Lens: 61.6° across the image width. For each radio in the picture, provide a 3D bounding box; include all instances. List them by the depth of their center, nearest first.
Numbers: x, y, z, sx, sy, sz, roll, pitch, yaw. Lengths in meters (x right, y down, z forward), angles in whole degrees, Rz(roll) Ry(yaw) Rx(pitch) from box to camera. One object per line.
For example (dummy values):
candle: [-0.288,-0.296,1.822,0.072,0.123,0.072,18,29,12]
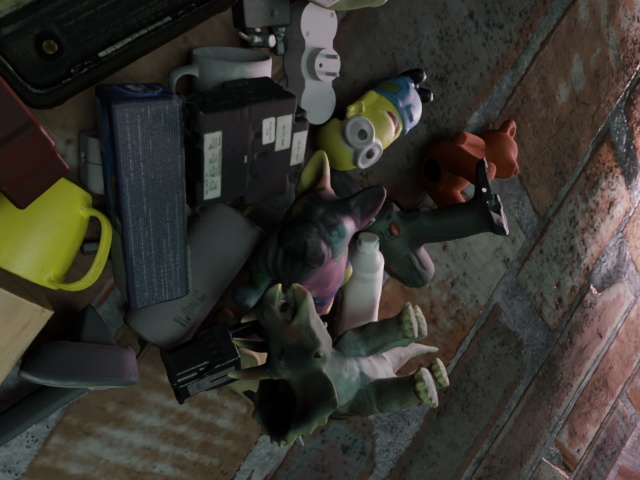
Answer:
radio: [-0.190,-0.218,0.457,0.229,0.073,0.131,-36,126,-15]

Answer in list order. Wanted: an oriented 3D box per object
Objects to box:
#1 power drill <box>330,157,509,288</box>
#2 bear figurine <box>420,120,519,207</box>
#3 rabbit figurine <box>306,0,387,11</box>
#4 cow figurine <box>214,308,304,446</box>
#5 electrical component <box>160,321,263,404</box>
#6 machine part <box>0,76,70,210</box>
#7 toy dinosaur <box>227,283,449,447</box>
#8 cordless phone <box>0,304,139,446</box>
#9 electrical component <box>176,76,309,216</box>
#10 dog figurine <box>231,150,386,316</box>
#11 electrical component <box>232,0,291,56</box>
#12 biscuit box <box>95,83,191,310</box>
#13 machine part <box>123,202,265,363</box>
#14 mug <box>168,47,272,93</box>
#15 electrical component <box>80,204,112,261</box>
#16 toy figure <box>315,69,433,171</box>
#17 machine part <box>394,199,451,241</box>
power drill: [0.137,-0.036,0.731,0.207,0.086,0.231,-23,124,19]
bear figurine: [0.256,-0.110,0.842,0.196,0.132,0.120,-12,136,-30]
rabbit figurine: [0.032,-0.345,0.565,0.159,0.121,0.170,-12,88,-49]
cow figurine: [-0.066,0.184,0.694,0.085,0.127,0.194,-45,127,-12]
electrical component: [-0.108,0.126,0.584,0.119,0.048,0.074,-18,152,-21]
machine part: [-0.263,-0.103,0.394,0.056,0.180,0.179,-45,129,-21]
toy dinosaur: [0.041,0.156,0.629,0.192,0.131,0.404,-17,158,13]
cordless phone: [-0.269,0.151,0.501,0.184,0.146,0.088,-37,94,-28]
electrical component: [-0.074,-0.095,0.532,0.134,0.058,0.114,-18,137,-33]
dog figurine: [-0.001,-0.002,0.609,0.191,0.108,0.219,-44,167,-53]
electrical component: [-0.063,-0.251,0.576,0.078,0.045,0.102,-11,114,-34]
biscuit box: [-0.161,-0.039,0.495,0.063,0.059,0.202,-13,123,-33]
machine part: [-0.141,0.039,0.607,0.243,0.079,0.079,-54,132,-9]
mug: [-0.104,-0.141,0.566,0.109,0.081,0.107,-20,127,-37]
electrical component: [-0.207,-0.012,0.571,0.094,0.021,0.063,-8,112,-37]
toy figure: [0.072,-0.155,0.703,0.082,0.089,0.180,50,61,-10]
machine part: [0.146,-0.022,0.838,0.139,0.039,0.084,-5,106,-26]
